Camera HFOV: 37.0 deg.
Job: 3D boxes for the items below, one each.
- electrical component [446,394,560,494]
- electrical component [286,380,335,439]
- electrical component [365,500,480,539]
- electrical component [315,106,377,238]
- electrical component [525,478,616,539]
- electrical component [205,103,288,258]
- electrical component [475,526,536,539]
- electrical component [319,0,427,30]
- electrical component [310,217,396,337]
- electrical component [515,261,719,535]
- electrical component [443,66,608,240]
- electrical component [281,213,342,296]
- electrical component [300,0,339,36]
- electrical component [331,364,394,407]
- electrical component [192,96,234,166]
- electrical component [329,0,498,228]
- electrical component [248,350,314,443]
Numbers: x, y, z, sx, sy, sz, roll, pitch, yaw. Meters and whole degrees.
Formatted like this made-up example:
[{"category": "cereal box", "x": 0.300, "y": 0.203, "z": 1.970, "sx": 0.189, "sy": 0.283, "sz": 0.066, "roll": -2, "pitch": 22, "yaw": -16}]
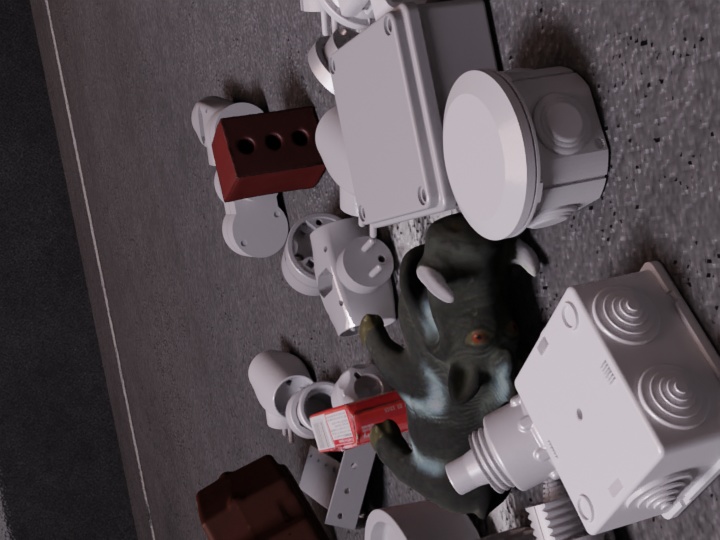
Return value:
[{"category": "electrical component", "x": 0.074, "y": 0.092, "z": 0.544, "sx": 0.048, "sy": 0.062, "sz": 0.048, "roll": 54, "pitch": -166, "yaw": -21}, {"category": "electrical component", "x": -0.037, "y": 0.120, "z": 0.919, "sx": 0.055, "sy": 0.045, "sz": 0.045, "roll": 142, "pitch": 115, "yaw": -68}, {"category": "electrical component", "x": 0.052, "y": 0.202, "z": 0.705, "sx": 0.108, "sy": 0.060, "sz": 0.108, "roll": 168, "pitch": 90, "yaw": -70}, {"category": "electrical component", "x": 0.005, "y": -0.061, "z": 0.707, "sx": 0.077, "sy": 0.044, "sz": 0.079, "roll": -133, "pitch": 37, "yaw": -55}, {"category": "electrical component", "x": 0.110, "y": 0.145, "z": 0.545, "sx": 0.043, "sy": 0.043, "sz": 0.081, "roll": 136, "pitch": 120, "yaw": -66}, {"category": "electrical component", "x": -0.096, "y": -0.079, "z": 0.953, "sx": 0.074, "sy": 0.052, "sz": 0.138, "roll": -173, "pitch": 72, "yaw": -68}, {"category": "electrical component", "x": 0.095, "y": 0.188, "z": 0.603, "sx": 0.066, "sy": 0.047, "sz": 0.076, "roll": 147, "pitch": 110, "yaw": -68}, {"category": "electrical component", "x": 0.007, "y": -0.174, "z": 0.622, "sx": 0.057, "sy": 0.058, "sz": 0.078, "roll": 146, "pitch": 111, "yaw": -65}, {"category": "electrical component", "x": 0.000, "y": 0.000, "z": 0.756, "sx": 0.079, "sy": 0.043, "sz": 0.077, "roll": 135, "pitch": 121, "yaw": -66}, {"category": "electrical component", "x": 0.116, "y": 0.059, "z": 0.475, "sx": 0.099, "sy": 0.048, "sz": 0.099, "roll": 107, "pitch": 146, "yaw": -52}, {"category": "electrical component", "x": 0.076, "y": -0.057, "z": 0.512, "sx": 0.080, "sy": 0.051, "sz": 0.080, "roll": 168, "pitch": 90, "yaw": -70}, {"category": "electrical component", "x": -0.032, "y": -0.010, "z": 0.822, "sx": 0.047, "sy": 0.055, "sz": 0.055, "roll": 126, "pitch": 129, "yaw": -68}, {"category": "electrical component", "x": -0.022, "y": -0.190, "z": 0.703, "sx": 0.083, "sy": 0.047, "sz": 0.075, "roll": -143, "pitch": 45, "yaw": -61}, {"category": "electrical component", "x": -0.001, "y": 0.098, "z": 0.813, "sx": 0.062, "sy": 0.043, "sz": 0.043, "roll": 123, "pitch": 132, "yaw": -63}, {"category": "electrical component", "x": -0.129, "y": -0.123, "z": 1.028, "sx": 0.077, "sy": 0.043, "sz": 0.079, "roll": -148, "pitch": 49, "yaw": -63}, {"category": "electrical component", "x": 0.033, "y": -0.084, "z": 0.602, "sx": 0.109, "sy": 0.056, "sz": 0.108, "roll": 171, "pitch": 87, "yaw": -70}, {"category": "electrical component", "x": -0.071, "y": 0.124, "z": 1.013, "sx": 0.077, "sy": 0.043, "sz": 0.079, "roll": -149, "pitch": 50, "yaw": -63}]
